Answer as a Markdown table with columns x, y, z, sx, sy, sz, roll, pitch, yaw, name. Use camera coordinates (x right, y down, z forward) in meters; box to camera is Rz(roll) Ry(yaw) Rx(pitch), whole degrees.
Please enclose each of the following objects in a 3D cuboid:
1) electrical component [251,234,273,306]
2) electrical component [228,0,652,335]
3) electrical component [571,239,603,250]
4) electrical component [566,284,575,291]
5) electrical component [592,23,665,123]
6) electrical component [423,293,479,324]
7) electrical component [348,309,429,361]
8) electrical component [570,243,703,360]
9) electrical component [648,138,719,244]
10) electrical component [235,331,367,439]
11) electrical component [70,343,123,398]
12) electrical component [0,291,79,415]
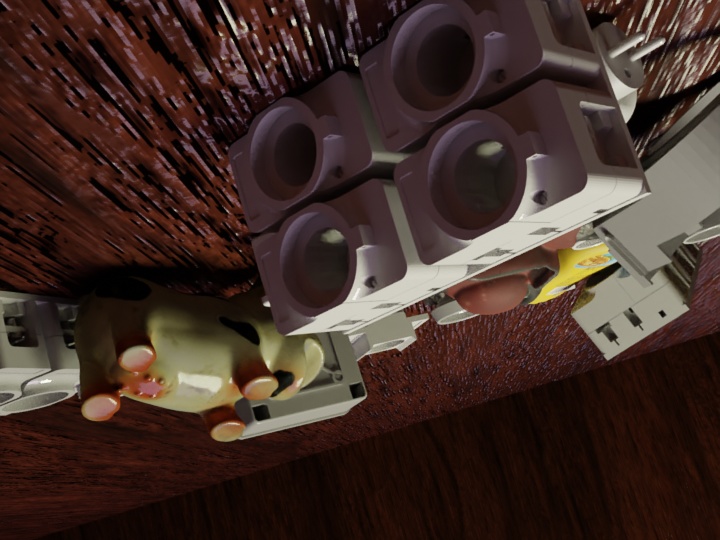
| x | y | z | sx | sy | sz | roll | pitch | yaw | name |
| --- | --- | --- | --- | --- | --- | --- | --- | --- | --- |
| -0.015 | -0.010 | 0.738 | 0.100 | 0.048 | 0.100 | -22 | 166 | 24 | electrical component |
| 0.024 | -0.048 | 0.502 | 0.186 | 0.105 | 0.060 | -27 | 164 | 38 | electrical component |
| 0.179 | -0.044 | 0.848 | 0.040 | 0.046 | 0.040 | -16 | 167 | -4 | electrical component |
| 0.168 | 0.010 | 1.071 | 0.081 | 0.043 | 0.043 | -18 | 167 | 6 | electrical component |
| 0.115 | -0.099 | 0.541 | 0.077 | 0.044 | 0.079 | -4 | 162 | -45 | electrical component |
| 0.085 | 0.013 | 0.945 | 0.078 | 0.057 | 0.058 | -8 | 164 | -35 | electrical component |
| 0.015 | 0.043 | 0.968 | 0.081 | 0.063 | 0.042 | -11 | 165 | -23 | electrical component |
| 0.256 | 0.008 | 0.996 | 0.089 | 0.061 | 0.150 | -38 | -177 | 30 | electrical component |
| 0.260 | -0.065 | 0.792 | 0.079 | 0.077 | 0.043 | -10 | 166 | -25 | electrical component |
| -0.064 | 0.076 | 0.908 | 0.109 | 0.108 | 0.056 | -10 | 163 | -29 | electrical component |
| -0.189 | 0.065 | 0.818 | 0.089 | 0.055 | 0.050 | -7 | 163 | -39 | electrical component |
| -0.285 | 0.076 | 0.738 | 0.186 | 0.060 | 0.105 | -21 | 167 | 20 | electrical component |
